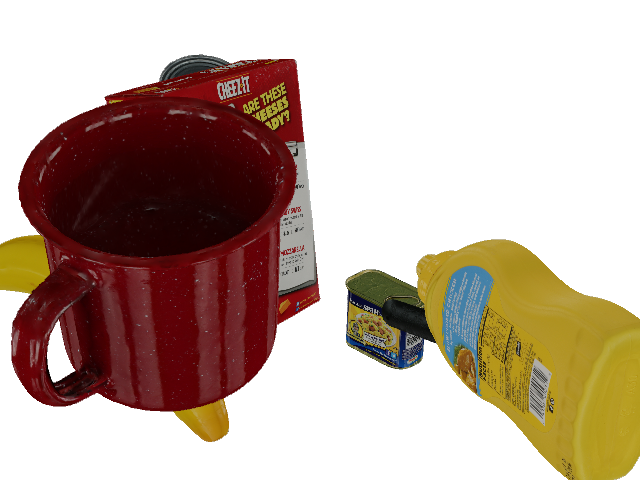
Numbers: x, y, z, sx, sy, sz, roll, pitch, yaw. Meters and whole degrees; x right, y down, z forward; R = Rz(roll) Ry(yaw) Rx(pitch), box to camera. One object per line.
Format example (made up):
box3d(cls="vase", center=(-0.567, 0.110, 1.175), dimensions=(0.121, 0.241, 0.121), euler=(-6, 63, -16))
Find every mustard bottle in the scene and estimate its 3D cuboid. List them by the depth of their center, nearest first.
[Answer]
box3d(cls="mustard bottle", center=(0.112, 0.053, 0.623), dimensions=(0.058, 0.096, 0.192), euler=(-12, 27, -24))

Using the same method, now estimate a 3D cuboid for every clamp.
box3d(cls="clamp", center=(0.152, 0.085, 0.961), dimensions=(0.120, 0.039, 0.172), euler=(-25, 44, -36))

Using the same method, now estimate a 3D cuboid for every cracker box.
box3d(cls="cracker box", center=(-0.081, -0.027, 0.861), dimensions=(0.072, 0.214, 0.163), euler=(5, 20, 35))

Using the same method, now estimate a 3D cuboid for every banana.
box3d(cls="banana", center=(-0.130, 0.046, 0.641), dimensions=(0.198, 0.070, 0.037), euler=(27, 27, 15))

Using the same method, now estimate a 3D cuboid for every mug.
box3d(cls="mug", center=(-0.062, 0.014, 0.378), dimensions=(0.093, 0.081, 0.117), euler=(23, 46, 21))

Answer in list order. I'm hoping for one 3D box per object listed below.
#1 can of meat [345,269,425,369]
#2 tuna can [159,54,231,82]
box3d(cls="can of meat", center=(0.077, 0.093, 1.252), dimensions=(0.102, 0.084, 0.057), euler=(25, 36, 37))
box3d(cls="tuna can", center=(-0.113, -0.137, 1.028), dimensions=(0.086, 0.086, 0.034), euler=(0, -35, -12))
